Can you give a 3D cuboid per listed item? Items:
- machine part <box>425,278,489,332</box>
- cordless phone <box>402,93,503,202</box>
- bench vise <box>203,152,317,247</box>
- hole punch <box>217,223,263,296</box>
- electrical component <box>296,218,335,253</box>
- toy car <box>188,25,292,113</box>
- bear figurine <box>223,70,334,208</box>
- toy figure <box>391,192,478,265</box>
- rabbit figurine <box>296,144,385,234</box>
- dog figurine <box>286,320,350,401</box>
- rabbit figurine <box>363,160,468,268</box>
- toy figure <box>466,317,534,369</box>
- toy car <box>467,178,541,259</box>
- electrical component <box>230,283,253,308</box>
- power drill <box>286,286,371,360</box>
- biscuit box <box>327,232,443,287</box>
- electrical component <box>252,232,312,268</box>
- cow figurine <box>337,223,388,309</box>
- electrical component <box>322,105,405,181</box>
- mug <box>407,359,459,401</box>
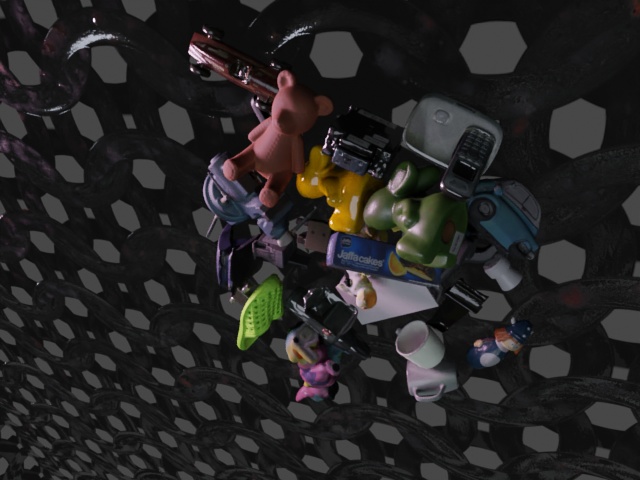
[{"bbox_3d":[0.270,0.136,1.075,0.084,0.039,0.138,31,131,-4],"label":"machine part"},{"bbox_3d":[0.187,-0.132,0.815,0.147,0.184,0.088,28,137,6],"label":"cordless phone"},{"bbox_3d":[-0.152,-0.069,1.093,0.223,0.129,0.241,39,154,-17],"label":"bench vise"},{"bbox_3d":[-0.194,0.036,1.195,0.092,0.116,0.142,27,132,18],"label":"hole punch"},{"bbox_3d":[-0.001,-0.004,1.108,0.102,0.045,0.078,7,99,20],"label":"electrical component"},{"bbox_3d":[-0.143,-0.300,0.936,0.202,0.053,0.089,29,116,4],"label":"toy car"},{"bbox_3d":[-0.067,-0.171,0.902,0.120,0.132,0.195,37,141,1],"label":"bear figurine"},{"bbox_3d":[0.192,-0.032,0.943,0.180,0.082,0.089,32,100,27],"label":"toy figure"},{"bbox_3d":[0.022,-0.104,0.976,0.173,0.122,0.162,20,131,38],"label":"rabbit figurine"},{"bbox_3d":[-0.023,0.309,1.314,0.191,0.108,0.219,32,135,1],"label":"dog figurine"},{"bbox_3d":[0.140,-0.047,0.864,0.170,0.121,0.159,23,104,41],"label":"rabbit figurine"},{"bbox_3d":[0.361,0.208,1.071,0.064,0.058,0.154,11,140,-32],"label":"toy figure"},{"bbox_3d":[0.301,-0.047,0.872,0.161,0.109,0.103,43,94,1],"label":"toy car"},{"bbox_3d":[-0.185,0.142,1.327,0.063,0.021,0.094,44,131,-9],"label":"electrical component"},{"bbox_3d":[0.031,0.175,1.163,0.232,0.086,0.207,37,171,7],"label":"power drill"},{"bbox_3d":[0.115,0.036,0.958,0.203,0.059,0.063,12,174,-8],"label":"biscuit box"},{"bbox_3d":[-0.077,0.021,1.143,0.119,0.075,0.047,17,131,21],"label":"electrical component"},{"bbox_3d":[0.072,0.049,1.040,0.098,0.167,0.068,-2,167,42],"label":"cow figurine"},{"bbox_3d":[0.072,-0.159,0.889,0.115,0.134,0.058,26,131,10],"label":"electrical component"},{"bbox_3d":[0.248,0.303,1.172,0.107,0.109,0.080,-9,114,17],"label":"mug"}]
